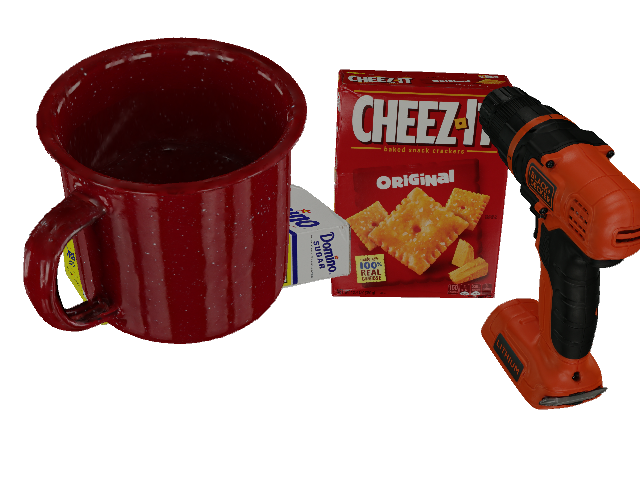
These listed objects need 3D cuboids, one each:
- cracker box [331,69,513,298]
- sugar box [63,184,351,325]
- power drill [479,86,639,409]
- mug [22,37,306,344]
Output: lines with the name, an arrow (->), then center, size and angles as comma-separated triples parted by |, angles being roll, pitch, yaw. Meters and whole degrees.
cracker box -> 0.094, -0.051, 1.030 | 0.164, 0.214, 0.072 | 2, 21, -1
sugar box -> -0.077, 0.005, 0.721 | 0.176, 0.048, 0.093 | -14, 26, -22
power drill -> 0.151, 0.005, 0.728 | 0.057, 0.188, 0.184 | -10, 34, -12
mug -> -0.059, -0.010, 0.388 | 0.093, 0.081, 0.117 | 26, 47, 24
